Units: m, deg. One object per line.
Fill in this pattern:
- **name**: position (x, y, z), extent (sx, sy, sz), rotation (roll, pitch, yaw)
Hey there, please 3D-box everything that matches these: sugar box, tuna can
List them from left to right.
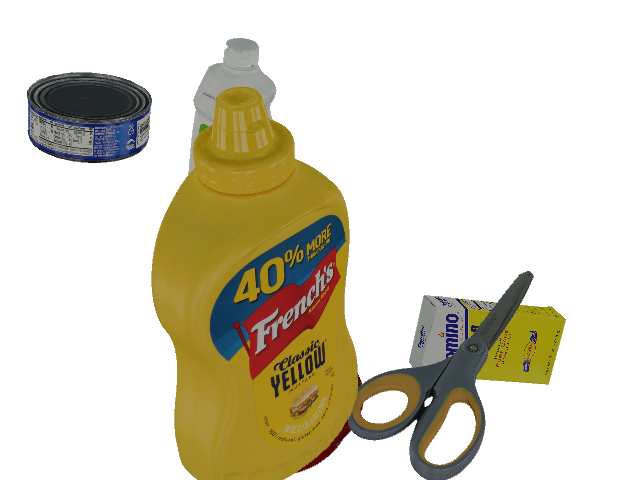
- **tuna can**: position (-0.163, -0.087, 0.752), extent (0.086, 0.034, 0.086), rotation (6, 29, -4)
- **sugar box**: position (0.204, 0.123, 1.305), extent (0.176, 0.093, 0.048), rotation (5, 17, -18)

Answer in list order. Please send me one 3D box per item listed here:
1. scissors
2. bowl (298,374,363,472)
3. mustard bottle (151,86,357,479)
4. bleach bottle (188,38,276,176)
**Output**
- **scissors**: position (0.081, 0.077, 0.714), extent (0.096, 0.016, 0.201), rotation (9, 40, 14)
- **bowl**: position (-0.037, 0.168, 1.010), extent (0.162, 0.055, 0.162), rotation (-5, 38, 4)
- **mustard bottle**: position (-0.028, 0.020, 0.470), extent (0.096, 0.192, 0.058), rotation (-31, 45, -32)
- **bleach bottle**: position (-0.074, -0.063, 0.996), extent (0.103, 0.251, 0.068), rotation (20, 33, 21)
